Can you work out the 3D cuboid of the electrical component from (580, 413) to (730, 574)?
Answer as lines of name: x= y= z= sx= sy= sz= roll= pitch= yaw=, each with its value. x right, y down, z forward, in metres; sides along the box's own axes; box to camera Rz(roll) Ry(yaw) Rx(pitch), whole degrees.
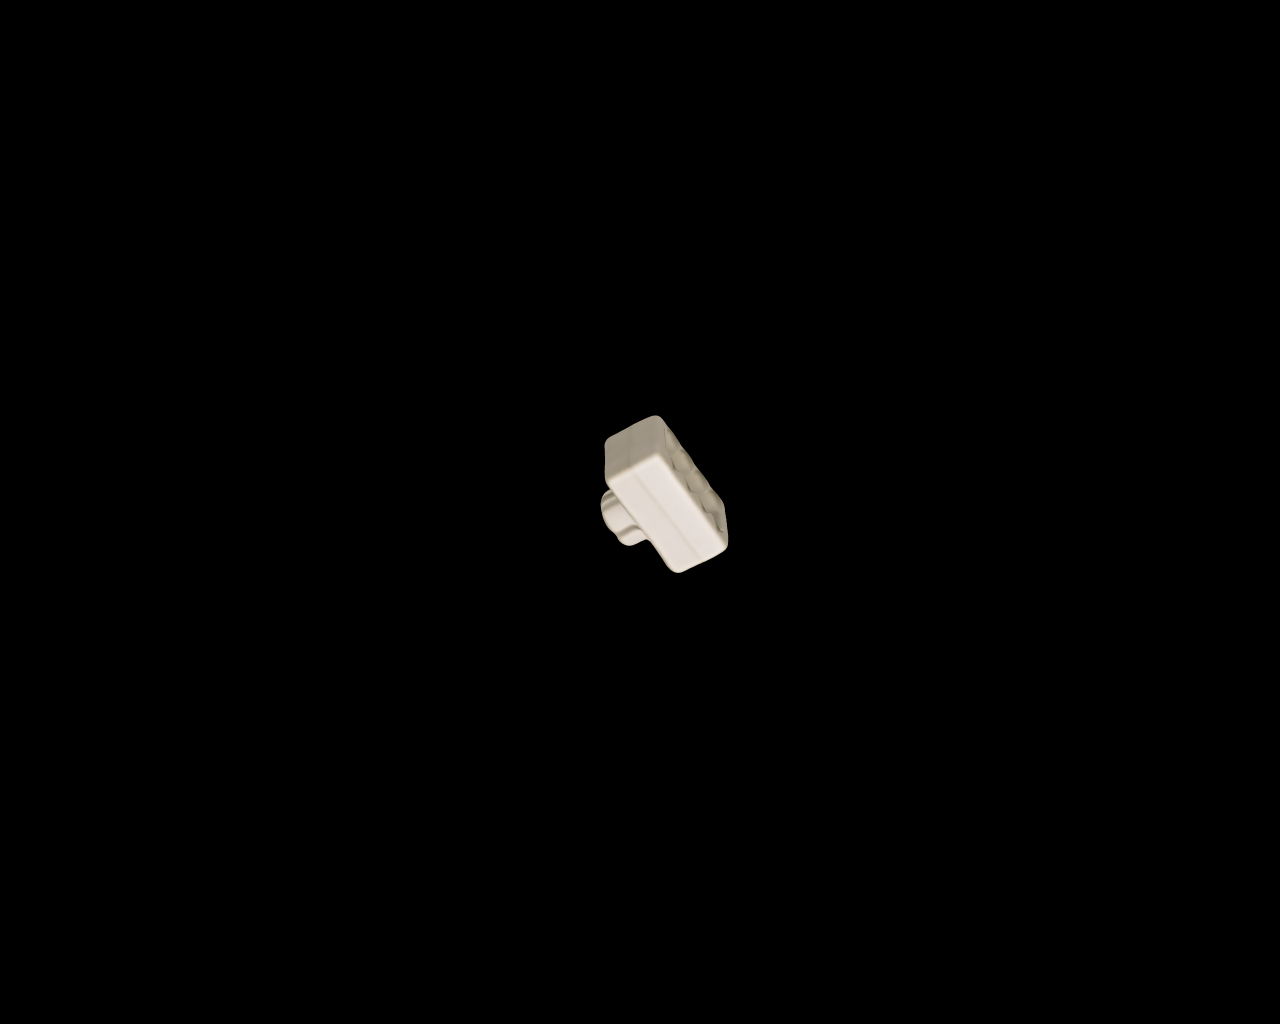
electrical component: x=0.001 y=-0.003 z=0.650 sx=0.075 sy=0.083 sz=0.047 roll=-27 pitch=32 yaw=18
